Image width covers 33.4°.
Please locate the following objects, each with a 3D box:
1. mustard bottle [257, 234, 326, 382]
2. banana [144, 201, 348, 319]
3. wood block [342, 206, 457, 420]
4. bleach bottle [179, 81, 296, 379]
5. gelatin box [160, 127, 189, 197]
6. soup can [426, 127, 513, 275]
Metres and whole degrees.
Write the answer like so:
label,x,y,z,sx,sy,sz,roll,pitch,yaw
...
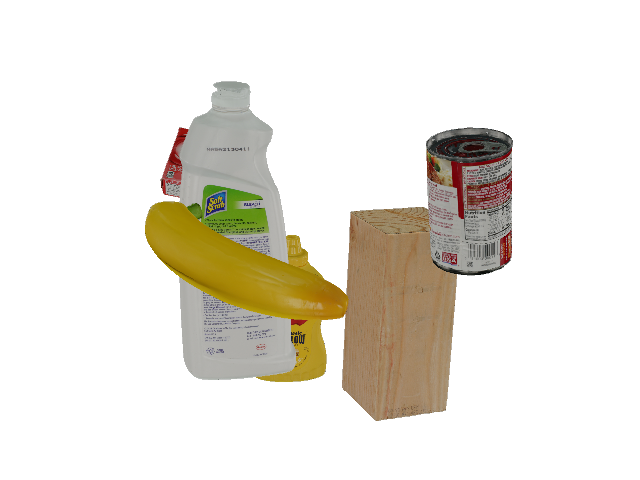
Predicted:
label,x,y,z,sx,sy,sz,roll,pitch,yaw
mustard bottle,-0.038,0.085,1.365,0.096,0.192,0.058,-1,20,-7
banana,-0.063,0.008,0.689,0.069,0.037,0.198,-16,30,-30
wood block,0.085,0.076,1.144,0.090,0.206,0.091,-4,18,-22
bleach bottle,-0.069,-0.008,0.903,0.102,0.251,0.068,-4,21,-17
gelatin box,-0.112,-0.075,1.095,0.089,0.073,0.030,12,-37,2
soup can,0.121,-0.031,0.857,0.068,0.102,0.068,-4,25,2
